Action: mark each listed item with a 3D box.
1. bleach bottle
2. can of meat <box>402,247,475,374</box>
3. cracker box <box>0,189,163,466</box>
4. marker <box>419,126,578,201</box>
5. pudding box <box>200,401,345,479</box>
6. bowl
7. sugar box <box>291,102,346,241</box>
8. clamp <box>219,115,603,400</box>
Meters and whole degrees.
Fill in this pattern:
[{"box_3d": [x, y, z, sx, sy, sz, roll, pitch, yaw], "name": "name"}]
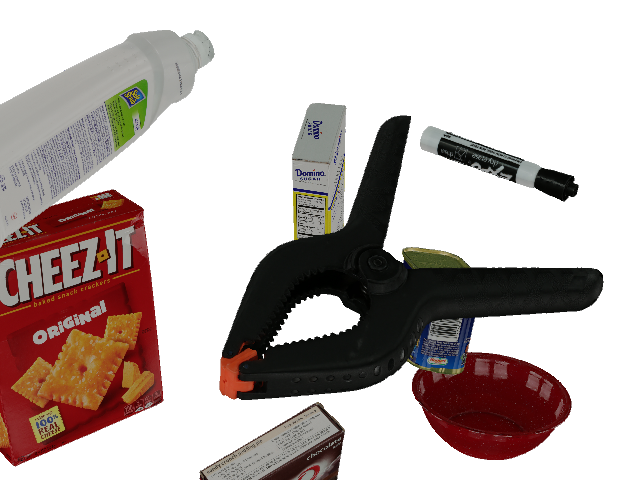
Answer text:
[{"box_3d": [-0.191, -0.097, 0.874, 0.250, 0.068, 0.103, -37, -26, -26], "name": "bleach bottle"}, {"box_3d": [0.101, 0.062, 0.952, 0.057, 0.084, 0.102, 7, 15, -14], "name": "can of meat"}, {"box_3d": [-0.236, 0.079, 0.989, 0.163, 0.214, 0.072, -19, 30, -34], "name": "cracker box"}, {"box_3d": [0.127, -0.055, 0.765, 0.121, 0.020, 0.020, 23, 11, 28], "name": "marker"}, {"box_3d": [-0.038, 0.184, 0.814, 0.113, 0.090, 0.039, -29, 56, -28], "name": "pudding box"}, {"box_3d": [0.172, 0.177, 1.096, 0.162, 0.055, 0.162, 2, 24, -1], "name": "bowl"}, {"box_3d": [-0.001, -0.049, 1.126, 0.048, 0.093, 0.176, 6, -44, 9], "name": "sugar box"}, {"box_3d": [0.026, 0.014, 0.578, 0.209, 0.165, 0.036, -26, -33, -24], "name": "clamp"}]
